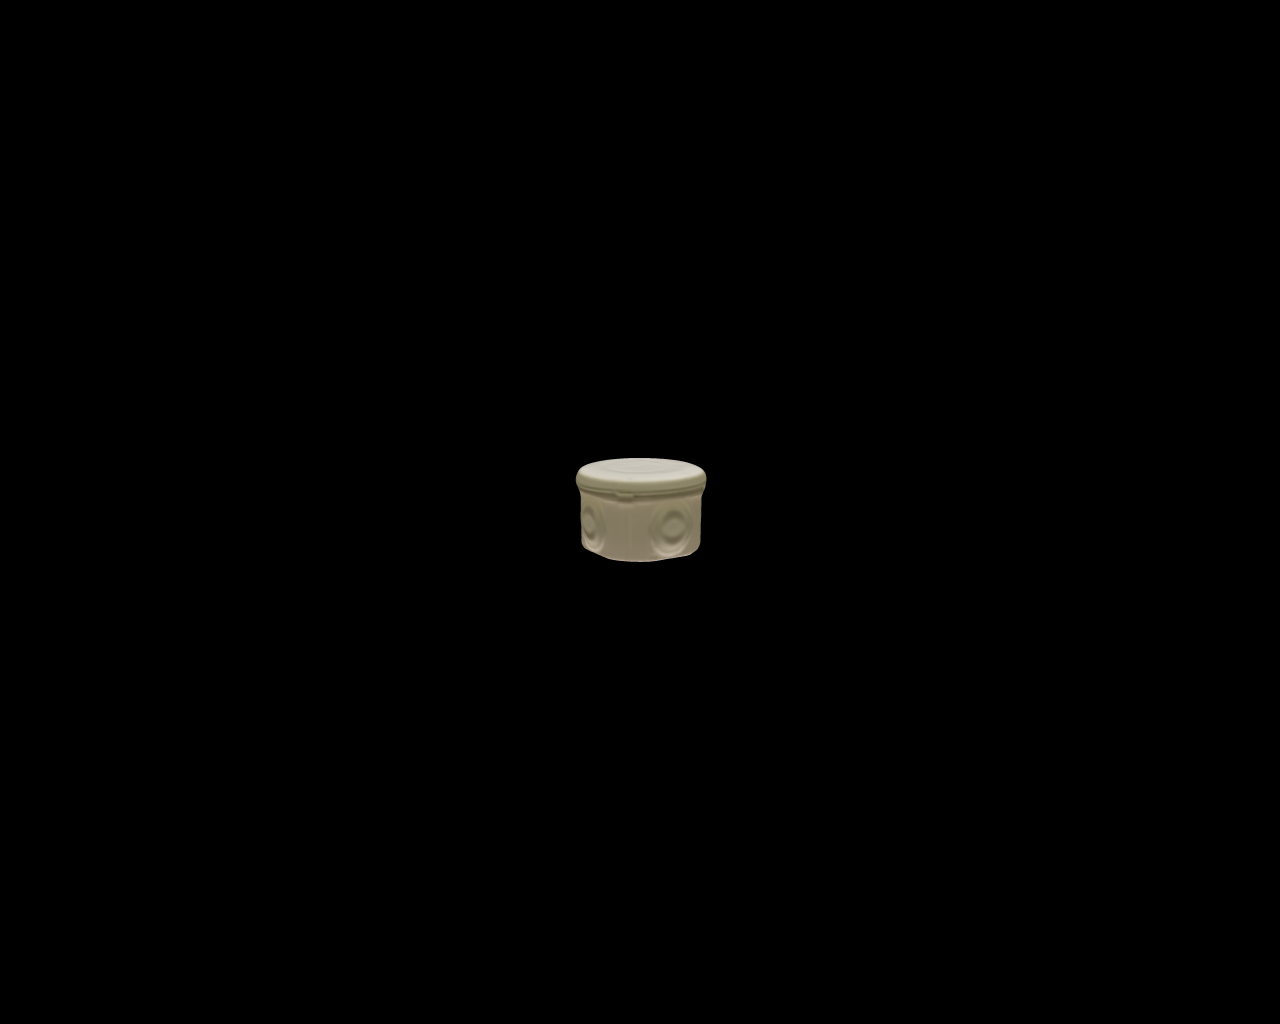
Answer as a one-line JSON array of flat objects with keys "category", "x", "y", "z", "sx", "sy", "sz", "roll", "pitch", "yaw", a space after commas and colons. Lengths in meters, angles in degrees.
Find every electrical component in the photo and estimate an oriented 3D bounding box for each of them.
[{"category": "electrical component", "x": 0.001, "y": -0.003, "z": 0.650, "sx": 0.080, "sy": 0.051, "sz": 0.080, "roll": 0, "pitch": 13, "yaw": 0}]
